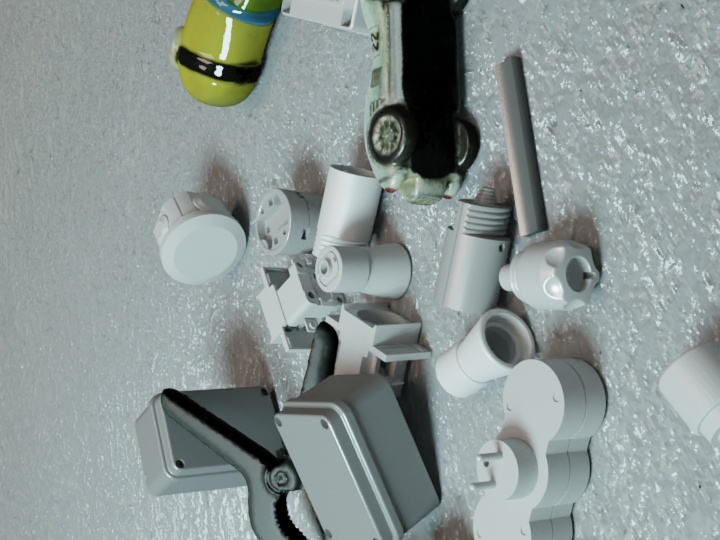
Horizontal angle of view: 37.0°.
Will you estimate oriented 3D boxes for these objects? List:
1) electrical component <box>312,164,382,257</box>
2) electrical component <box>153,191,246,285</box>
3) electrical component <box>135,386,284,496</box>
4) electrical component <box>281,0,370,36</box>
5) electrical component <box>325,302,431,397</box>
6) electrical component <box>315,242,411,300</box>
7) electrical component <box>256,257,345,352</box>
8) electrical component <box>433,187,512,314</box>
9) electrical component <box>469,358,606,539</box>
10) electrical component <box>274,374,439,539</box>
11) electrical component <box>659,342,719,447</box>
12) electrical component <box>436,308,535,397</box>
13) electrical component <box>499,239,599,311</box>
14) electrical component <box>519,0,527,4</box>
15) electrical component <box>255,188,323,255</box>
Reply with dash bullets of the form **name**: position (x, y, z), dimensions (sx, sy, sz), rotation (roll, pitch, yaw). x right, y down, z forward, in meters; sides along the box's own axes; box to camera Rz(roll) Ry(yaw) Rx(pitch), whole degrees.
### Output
- **electrical component**: position (-0.011, -0.038, 0.840), dimensions (0.043, 0.043, 0.081), rotation (29, 112, 51)
- **electrical component**: position (-0.151, -0.030, 1.002), dimensions (0.051, 0.080, 0.080), rotation (58, 132, 44)
- **electrical component**: position (-0.129, 0.146, 0.934), dimensions (0.057, 0.113, 0.078), rotation (-45, 54, 46)
- **electrical component**: position (-0.004, -0.240, 0.831), dimensions (0.109, 0.056, 0.108), rotation (29, 111, 51)
- **electrical component**: position (0.010, 0.062, 0.808), dimensions (0.081, 0.042, 0.063), rotation (31, 115, 50)
- **electrical component**: position (0.000, 0.000, 0.805), dimensions (0.044, 0.065, 0.044), rotation (-4, 85, 54)
- **electrical component**: position (-0.048, 0.026, 0.889), dimensions (0.064, 0.042, 0.081), rotation (-46, 54, 40)
- **electrical component**: position (0.078, -0.015, 0.718), dimensions (0.043, 0.043, 0.081), rotation (25, 108, 52)
- **electrical component**: position (0.097, 0.121, 0.659), dimensions (0.052, 0.074, 0.138), rotation (27, 110, 51)
- **electrical component**: position (-0.004, 0.137, 0.773), dimensions (0.078, 0.057, 0.113), rotation (-8, 108, 53)
- **electrical component**: position (0.191, 0.073, 0.562), dimensions (0.078, 0.040, 0.040), rotation (58, 132, 37)
- **electrical component**: position (0.080, 0.059, 0.715), dimensions (0.065, 0.044, 0.044), rotation (-43, 55, 50)
- **electrical component**: position (0.114, 0.004, 0.669), dimensions (0.062, 0.043, 0.043), rotation (-4, 85, 55)
- **electrical component**: position (0.121, -0.201, 0.668), dimensions (0.079, 0.044, 0.077), rotation (-47, 53, 42)
- **electrical component**: position (-0.053, -0.039, 0.894), dimensions (0.055, 0.047, 0.055), rotation (-4, 85, 54)
